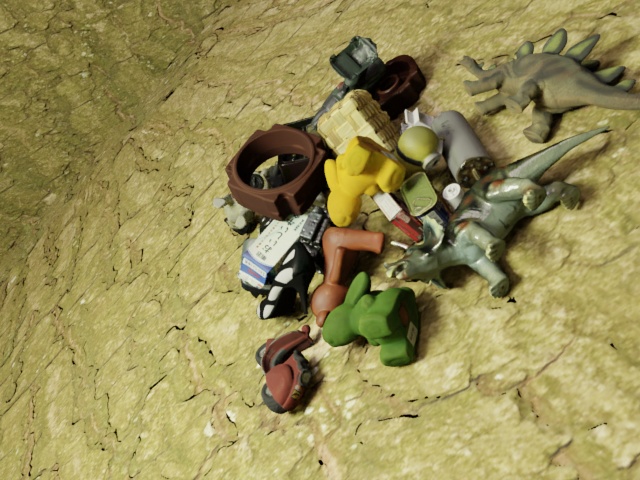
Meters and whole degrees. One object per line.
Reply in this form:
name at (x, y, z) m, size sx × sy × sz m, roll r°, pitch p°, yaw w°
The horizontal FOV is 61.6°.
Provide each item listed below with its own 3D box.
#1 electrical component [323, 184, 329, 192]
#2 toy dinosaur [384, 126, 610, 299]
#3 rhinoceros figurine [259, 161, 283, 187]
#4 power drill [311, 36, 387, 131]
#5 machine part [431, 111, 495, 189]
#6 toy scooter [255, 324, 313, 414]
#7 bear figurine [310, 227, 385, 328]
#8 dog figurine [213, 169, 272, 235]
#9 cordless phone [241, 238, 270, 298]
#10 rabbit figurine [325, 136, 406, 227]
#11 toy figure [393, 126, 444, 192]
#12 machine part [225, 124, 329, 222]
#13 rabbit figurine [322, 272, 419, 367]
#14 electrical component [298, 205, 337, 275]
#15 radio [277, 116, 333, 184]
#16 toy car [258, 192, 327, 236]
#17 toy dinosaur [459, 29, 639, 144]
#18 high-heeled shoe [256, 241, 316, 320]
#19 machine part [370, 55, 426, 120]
electrical component at (0.013, -0.151, 1.337) m, size 0.094 × 0.021 × 0.063 m, roll -29°, pitch 42°, yaw 27°
toy dinosaur at (0.287, -0.047, 0.906) m, size 0.405 × 0.131 × 0.192 m, roll -46°, pitch 38°, yaw -4°
rhinoceros figurine at (-0.114, -0.143, 1.425) m, size 0.112 × 0.073 × 0.191 m, roll -57°, pitch 38°, yaw 9°
power drill at (0.065, -0.362, 1.252) m, size 0.232 × 0.207 × 0.086 m, roll -42°, pitch 76°, yaw -6°
machine part at (0.275, -0.180, 1.050) m, size 0.079 × 0.079 × 0.243 m, roll -34°, pitch 41°, yaw 21°
toy scooter at (-0.059, 0.237, 1.044) m, size 0.135 × 0.075 × 0.184 m, roll -42°, pitch 33°, yaw 10°
bear figurine at (0.052, 0.075, 1.053) m, size 0.132 × 0.120 × 0.195 m, roll 5°, pitch 87°, yaw 2°
dog figurine at (-0.183, -0.100, 1.388) m, size 0.172 × 0.121 × 0.190 m, roll -37°, pitch -3°, yaw -3°
cordless phone at (-0.088, 0.048, 1.235) m, size 0.184 × 0.088 × 0.147 m, roll -17°, pitch 46°, yaw 14°
rabbit figurine at (0.061, -0.113, 1.045) m, size 0.173 × 0.122 × 0.162 m, roll -66°, pitch 30°, yaw 21°
toy figure at (0.177, -0.157, 1.070) m, size 0.180 × 0.089 × 0.082 m, roll 136°, pitch 145°, yaw -68°
machine part at (-0.091, -0.154, 1.185) m, size 0.201 × 0.087 × 0.201 m, roll 23°, pitch 67°, yaw 27°
rabbit figurine at (0.078, 0.134, 0.951) m, size 0.170 × 0.121 × 0.159 m, roll -14°, pitch 43°, yaw 34°
electrical component at (-0.002, -0.003, 1.133) m, size 0.058 × 0.134 × 0.115 m, roll 17°, pitch 69°, yaw 20°
radio at (-0.038, -0.226, 1.352) m, size 0.131 × 0.073 × 0.230 m, roll -12°, pitch 36°, yaw 6°
toy car at (-0.073, -0.057, 1.312) m, size 0.202 × 0.056 × 0.074 m, roll -40°, pitch 55°, yaw 15°
toy dinosaur at (0.424, -0.282, 0.971) m, size 0.198 × 0.105 × 0.472 m, roll -45°, pitch 42°, yaw 2°
high-heeled shoe at (-0.084, 0.087, 1.115) m, size 0.249 × 0.086 × 0.145 m, roll -13°, pitch 85°, yaw 56°
machine part at (0.178, -0.376, 1.333) m, size 0.179 × 0.056 × 0.179 m, roll -27°, pitch 42°, yaw 27°
